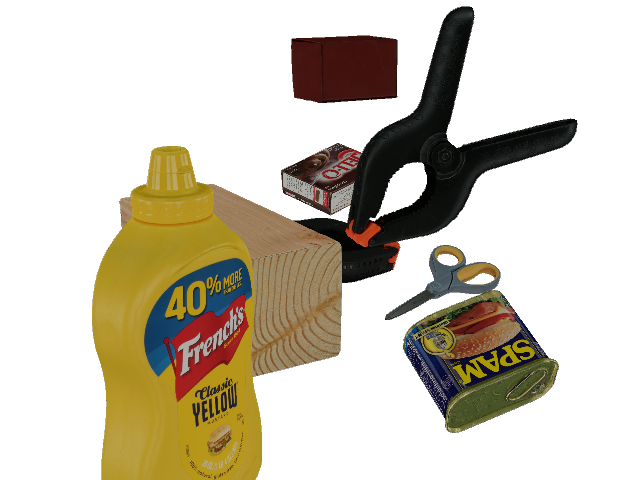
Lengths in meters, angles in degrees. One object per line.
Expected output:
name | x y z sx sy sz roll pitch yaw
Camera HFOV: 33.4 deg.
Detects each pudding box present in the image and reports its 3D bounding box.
pudding box | 0.019 -0.081 1.385 0.090 0.039 0.113 25 42 37

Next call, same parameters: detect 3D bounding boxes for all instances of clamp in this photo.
clamp | -0.021 0.011 1.055 0.209 0.036 0.164 9 30 -11
clamp | 0.090 -0.056 0.720 0.120 0.171 0.039 35 5 -7

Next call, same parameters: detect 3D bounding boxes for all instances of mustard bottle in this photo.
mustard bottle | -0.073 0.047 0.550 0.058 0.192 0.096 12 20 37

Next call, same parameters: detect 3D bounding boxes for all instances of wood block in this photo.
wood block | -0.075 0.025 0.836 0.090 0.090 0.206 -10 20 -30

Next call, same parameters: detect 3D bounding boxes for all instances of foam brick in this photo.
foam brick | 0.021 -0.147 0.913 0.078 0.051 0.053 -8 17 -28

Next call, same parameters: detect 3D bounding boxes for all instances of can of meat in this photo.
can of meat | 0.129 0.097 0.881 0.102 0.084 0.057 -20 -38 -15

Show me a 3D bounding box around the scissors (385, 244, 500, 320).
scissors | 0.127 0.046 1.255 0.201 0.016 0.096 -11 40 -35
